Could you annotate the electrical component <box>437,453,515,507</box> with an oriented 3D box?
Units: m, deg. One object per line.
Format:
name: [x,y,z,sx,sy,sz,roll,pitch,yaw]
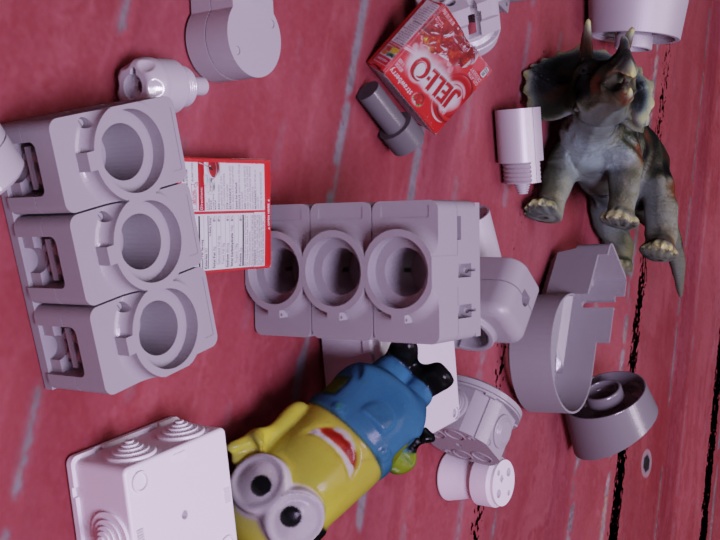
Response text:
electrical component: [0.102,0.184,0.947,0.045,0.055,0.045,-2,92,-54]

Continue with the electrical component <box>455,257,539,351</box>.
electrical component: [0.093,0.028,0.897,0.053,0.095,0.059,53,50,-41]

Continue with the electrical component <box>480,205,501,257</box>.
electrical component: [0.103,-0.012,0.955,0.043,0.043,0.081,-43,124,-45]

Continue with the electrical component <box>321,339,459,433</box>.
electrical component: [0.025,0.078,0.837,0.109,0.056,0.108,-16,104,-53]

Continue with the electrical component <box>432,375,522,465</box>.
electrical component: [0.093,0.127,0.914,0.080,0.080,0.051,50,57,-42]

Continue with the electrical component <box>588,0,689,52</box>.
electrical component: [0.301,-0.271,1.175,0.108,0.108,0.060,-2,98,-54]

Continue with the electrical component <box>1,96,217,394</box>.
electrical component: [-0.139,-0.016,0.604,0.089,0.062,0.150,-26,111,-51]

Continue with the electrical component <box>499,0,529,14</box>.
electrical component: [0.144,-0.279,0.995,0.058,0.057,0.078,25,71,-52]

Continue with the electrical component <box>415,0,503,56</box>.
electrical component: [0.089,-0.217,0.912,0.057,0.078,0.058,73,-5,-52]

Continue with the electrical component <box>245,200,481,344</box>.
electrical component: [0.000,0.000,0.721,0.062,0.150,0.089,-4,94,-55]

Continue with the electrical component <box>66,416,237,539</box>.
electrical component: [-0.121,0.143,0.643,0.100,0.048,0.099,-17,104,-53]

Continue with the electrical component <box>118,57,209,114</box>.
electrical component: [-0.117,-0.112,0.656,0.061,0.035,0.035,-15,103,-55]

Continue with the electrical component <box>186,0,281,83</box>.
electrical component: [-0.070,-0.192,0.686,0.052,0.074,0.138,-8,97,-54]

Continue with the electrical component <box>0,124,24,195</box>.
electrical component: [-0.224,-0.041,0.493,0.138,0.052,0.073,-54,131,-38]

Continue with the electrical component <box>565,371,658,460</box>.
electrical component: [0.265,0.153,1.141,0.099,0.099,0.064,-44,118,-45]

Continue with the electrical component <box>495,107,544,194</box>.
electrical component: [0.152,-0.112,1.021,0.043,0.043,0.081,-16,104,-53]
